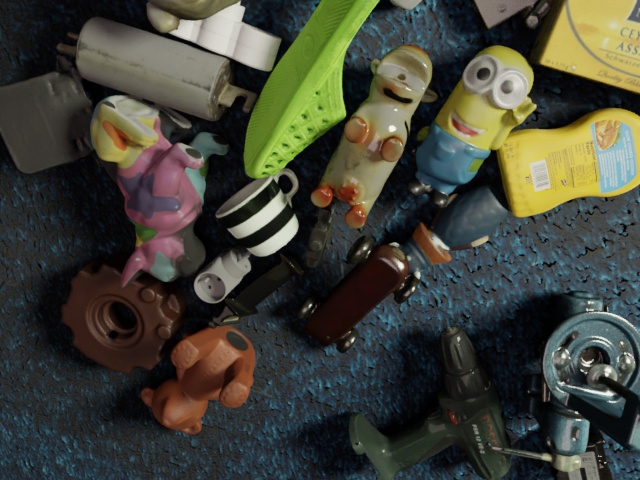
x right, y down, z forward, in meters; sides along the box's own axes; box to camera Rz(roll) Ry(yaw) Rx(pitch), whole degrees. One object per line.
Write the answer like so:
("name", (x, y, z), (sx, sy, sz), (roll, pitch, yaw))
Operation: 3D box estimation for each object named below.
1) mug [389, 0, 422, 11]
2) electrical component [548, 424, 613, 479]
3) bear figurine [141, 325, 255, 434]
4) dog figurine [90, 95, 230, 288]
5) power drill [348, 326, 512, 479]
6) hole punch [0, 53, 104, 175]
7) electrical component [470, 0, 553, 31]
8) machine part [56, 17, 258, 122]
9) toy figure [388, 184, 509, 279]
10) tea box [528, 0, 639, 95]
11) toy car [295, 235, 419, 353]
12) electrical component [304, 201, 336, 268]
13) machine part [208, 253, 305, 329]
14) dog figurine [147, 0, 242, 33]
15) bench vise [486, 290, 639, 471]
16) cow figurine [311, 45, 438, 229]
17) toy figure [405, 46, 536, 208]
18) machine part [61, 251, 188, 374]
("mug", (0.091, -0.299, 0.547), (0.109, 0.081, 0.107), (28, 121, -6))
("electrical component", (0.354, 0.311, 0.734), (0.075, 0.048, 0.119), (-10, 106, 14))
("bear figurine", (-0.182, 0.209, 0.754), (0.120, 0.132, 0.196), (43, 105, -3))
("dog figurine", (-0.219, -0.048, 0.680), (0.191, 0.108, 0.219), (29, 114, -2))
("power drill", (0.145, 0.241, 0.737), (0.207, 0.086, 0.231), (-28, 105, 10))
("hole punch", (-0.339, -0.150, 0.684), (0.116, 0.092, 0.142), (-20, 104, -15))
("electrical component", (0.196, -0.263, 0.558), (0.078, 0.045, 0.102), (-22, 104, 15))
("machine part", (-0.191, -0.201, 0.634), (0.243, 0.079, 0.079), (18, 112, 4))
("toy figure", (0.153, -0.005, 0.652), (0.154, 0.064, 0.057), (-38, 138, 25))
("tea box", (0.316, -0.203, 0.546), (0.170, 0.068, 0.098), (17, 112, 5))
("toy car", (0.043, 0.073, 0.687), (0.089, 0.053, 0.202), (36, 132, -2))
("electrical component", (-0.001, -0.002, 0.677), (0.021, 0.063, 0.094), (18, 112, 3))
("machine part", (-0.083, 0.071, 0.718), (0.139, 0.084, 0.039), (-39, 73, 12))
("dog figurine", (-0.069, -0.277, 0.550), (0.190, 0.121, 0.172), (15, 114, -14))
("bench vise", (0.303, 0.175, 0.600), (0.129, 0.240, 0.223), (17, 93, -1))
("cow figurine", (0.067, -0.123, 0.603), (0.085, 0.127, 0.194), (26, 126, 1))
("toy figure", (0.161, -0.126, 0.597), (0.082, 0.089, 0.180), (20, 121, -11))
("machine part", (-0.283, 0.108, 0.772), (0.179, 0.056, 0.179), (4, 110, 10))
